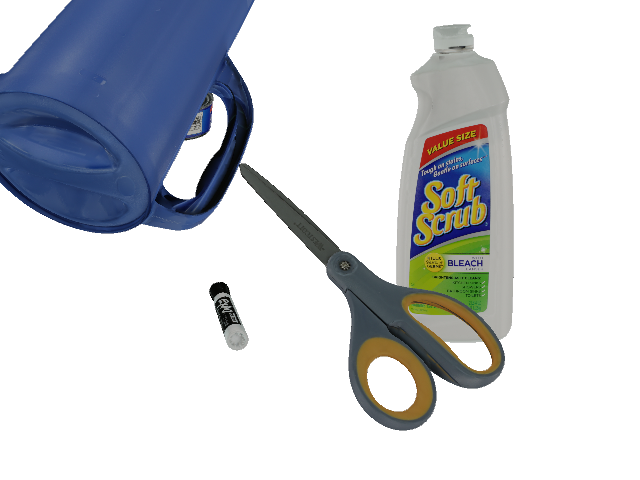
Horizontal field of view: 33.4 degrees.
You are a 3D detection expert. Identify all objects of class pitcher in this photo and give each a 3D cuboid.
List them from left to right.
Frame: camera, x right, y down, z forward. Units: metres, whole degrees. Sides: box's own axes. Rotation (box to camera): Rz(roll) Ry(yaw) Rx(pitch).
[{"bbox_3d":[-0.128,-0.127,0.783,0.145,0.242,0.149,3,-41,26],"label":"pitcher"}]

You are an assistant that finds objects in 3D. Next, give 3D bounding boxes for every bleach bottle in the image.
[{"bbox_3d":[0.103,-0.046,0.861,0.103,0.251,0.068,0,15,17],"label":"bleach bottle"}]

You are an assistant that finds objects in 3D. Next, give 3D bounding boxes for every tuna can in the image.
[{"bbox_3d":[-0.149,-0.128,1.050,0.086,0.034,0.086,5,27,-3],"label":"tuna can"}]

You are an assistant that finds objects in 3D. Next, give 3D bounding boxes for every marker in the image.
[{"bbox_3d":[-0.083,0.065,0.950,0.020,0.020,0.121,0,18,-13],"label":"marker"}]

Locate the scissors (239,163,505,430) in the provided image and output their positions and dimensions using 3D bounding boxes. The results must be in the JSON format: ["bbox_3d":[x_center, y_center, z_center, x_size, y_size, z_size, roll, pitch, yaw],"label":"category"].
[{"bbox_3d":[0.009,0.035,0.617,0.202,0.096,0.016,31,-28,14],"label":"scissors"}]
